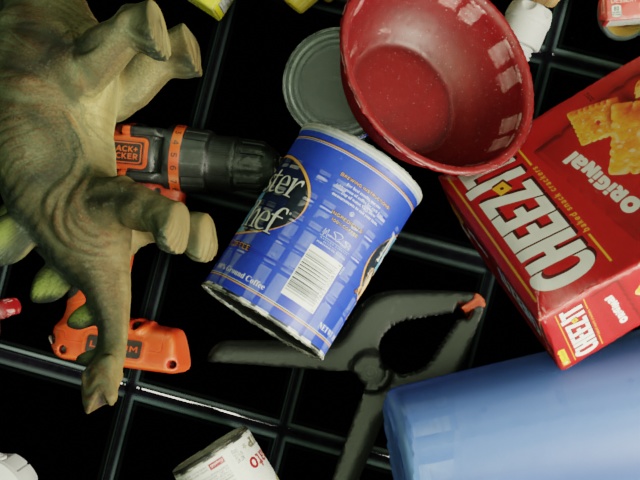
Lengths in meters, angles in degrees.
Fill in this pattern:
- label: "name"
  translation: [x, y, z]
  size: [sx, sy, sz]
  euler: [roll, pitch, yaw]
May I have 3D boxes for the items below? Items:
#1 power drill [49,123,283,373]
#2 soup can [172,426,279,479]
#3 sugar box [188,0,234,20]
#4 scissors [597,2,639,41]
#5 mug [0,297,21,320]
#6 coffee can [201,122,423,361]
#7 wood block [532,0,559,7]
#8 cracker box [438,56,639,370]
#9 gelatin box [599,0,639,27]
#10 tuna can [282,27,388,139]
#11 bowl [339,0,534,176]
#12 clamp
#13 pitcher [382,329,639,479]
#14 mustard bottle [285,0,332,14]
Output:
- label: "power drill"
  translation: [-0.126, 0.004, 0.815]
  size: [0.184, 0.057, 0.187]
  euler: [6, 88, 7]
- label: "soup can"
  translation: [-0.058, 0.201, 0.806]
  size: [0.068, 0.068, 0.102]
  euler: [-32, 88, 3]
- label: "sugar box"
  translation: [-0.066, -0.268, 0.814]
  size: [0.093, 0.048, 0.176]
  euler: [35, 89, 3]
- label: "scissors"
  translation: [0.258, -0.233, 0.808]
  size: [0.096, 0.016, 0.202]
  euler: [-1, 90, 4]
- label: "mug"
  translation: [-0.284, 0.065, 0.811]
  size: [0.117, 0.081, 0.093]
  euler: [-20, 89, 3]
- label: "coffee can"
  translation: [-0.005, 0.001, 0.770]
  size: [0.103, 0.103, 0.140]
  euler: [32, 80, 3]
- label: "wood block"
  translation: [0.152, -0.233, 0.719]
  size: [0.090, 0.206, 0.091]
  euler: [25, 92, 3]
- label: "cracker box"
  translation: [0.212, -0.035, 0.740]
  size: [0.214, 0.164, 0.072]
  euler: [-31, 133, 3]
- label: "gelatin box"
  translation: [0.250, -0.198, 0.784]
  size: [0.089, 0.030, 0.073]
  euler: [-2, 90, 5]
- label: "tuna can"
  translation: [0.015, -0.117, 0.815]
  size: [0.086, 0.033, 0.086]
  euler: [0, 90, 4]
- label: "bowl"
  translation: [0.073, -0.113, 0.763]
  size: [0.161, 0.055, 0.162]
  euler: [10, 68, -25]
- label: "clamp"
  translation: [0.040, 0.111, 0.813]
  size: [0.210, 0.036, 0.164]
  euler: [-27, 86, 3]
- label: "pitcher"
  translation: [0.173, 0.143, 0.737]
  size: [0.243, 0.149, 0.145]
  euler: [-10, 87, -2]
- label: "mustard bottle"
  translation: [0.039, -0.250, 0.800]
  size: [0.096, 0.058, 0.191]
  euler: [39, 92, 3]
